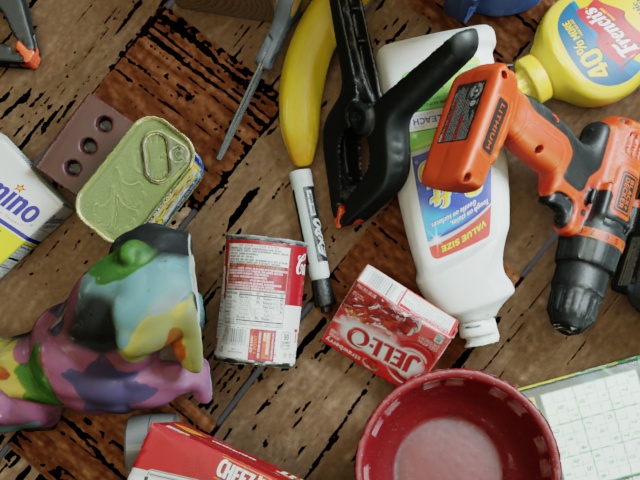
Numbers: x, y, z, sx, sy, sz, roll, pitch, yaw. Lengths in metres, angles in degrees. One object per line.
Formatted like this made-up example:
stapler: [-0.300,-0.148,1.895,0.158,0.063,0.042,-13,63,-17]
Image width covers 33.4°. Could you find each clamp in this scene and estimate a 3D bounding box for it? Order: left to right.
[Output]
clamp: [-0.303,-0.214,0.910,0.171,0.039,0.120,30,92,-1]
clamp: [0.048,-0.099,0.829,0.036,0.165,0.210,-11,120,-35]

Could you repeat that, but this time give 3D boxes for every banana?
banana: [0.009,-0.160,0.893,0.069,0.037,0.198,30,87,3]

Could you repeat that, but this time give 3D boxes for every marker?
marker: [-0.006,0.001,0.889,0.020,0.020,0.121,-11,85,1]

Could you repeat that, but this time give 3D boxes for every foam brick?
foam brick: [-0.187,-0.074,0.886,0.053,0.051,0.078,34,87,4]

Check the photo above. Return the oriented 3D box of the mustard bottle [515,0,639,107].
mustard bottle: [0.236,-0.164,0.875,0.191,0.058,0.096,-28,83,0]

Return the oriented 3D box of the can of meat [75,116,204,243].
can of meat: [-0.141,-0.043,0.865,0.057,0.084,0.102,38,88,5]

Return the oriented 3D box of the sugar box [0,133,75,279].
sugar box: [-0.301,0.000,0.887,0.176,0.048,0.093,-45,85,-1]

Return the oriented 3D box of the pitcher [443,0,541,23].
pitcher: [0.142,-0.242,0.792,0.149,0.243,0.145,-17,85,0]

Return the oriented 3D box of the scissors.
scissors: [-0.036,-0.166,0.898,0.016,0.096,0.202,28,117,4]

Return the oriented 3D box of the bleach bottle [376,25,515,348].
bleach bottle: [0.115,-0.040,0.868,0.102,0.068,0.251,-11,87,2]

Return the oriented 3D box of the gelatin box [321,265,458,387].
gelatin box: [0.056,0.074,0.856,0.089,0.030,0.073,32,126,5]

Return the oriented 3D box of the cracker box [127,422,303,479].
cracker box: [-0.086,0.263,0.783,0.164,0.072,0.213,23,87,12]

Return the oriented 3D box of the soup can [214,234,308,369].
soup can: [-0.048,0.049,0.862,0.068,0.068,0.102,6,86,2]

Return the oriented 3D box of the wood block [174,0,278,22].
wood block: [-0.064,-0.297,0.882,0.091,0.090,0.206,9,85,3]

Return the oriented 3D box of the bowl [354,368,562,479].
bowl: [0.106,0.184,0.845,0.162,0.055,0.162,0,79,-2]

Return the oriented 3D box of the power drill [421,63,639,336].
power drill: [0.168,-0.037,0.826,0.187,0.057,0.184,26,74,-30]
